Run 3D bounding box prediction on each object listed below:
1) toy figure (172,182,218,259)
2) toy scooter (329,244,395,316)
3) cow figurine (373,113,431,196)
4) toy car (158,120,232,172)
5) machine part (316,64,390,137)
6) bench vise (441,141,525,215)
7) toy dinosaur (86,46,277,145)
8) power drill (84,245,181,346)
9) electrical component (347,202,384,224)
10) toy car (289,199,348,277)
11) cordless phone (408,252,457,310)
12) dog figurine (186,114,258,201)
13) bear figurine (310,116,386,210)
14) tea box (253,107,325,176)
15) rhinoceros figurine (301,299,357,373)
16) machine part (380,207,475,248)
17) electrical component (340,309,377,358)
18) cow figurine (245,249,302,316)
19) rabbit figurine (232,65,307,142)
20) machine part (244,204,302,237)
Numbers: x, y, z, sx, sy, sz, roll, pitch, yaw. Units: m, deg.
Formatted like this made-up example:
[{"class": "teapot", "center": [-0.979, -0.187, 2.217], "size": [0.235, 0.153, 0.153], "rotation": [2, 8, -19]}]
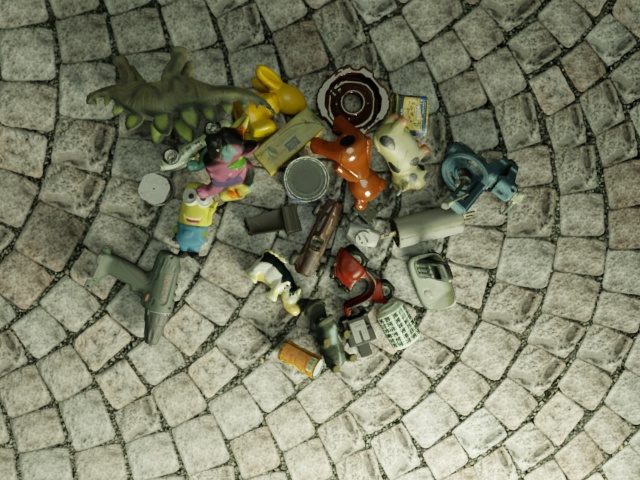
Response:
[{"class": "toy figure", "center": [-0.304, -0.048, 1.281], "size": [0.082, 0.089, 0.180], "rotation": [3, 105, -34]}, {"class": "toy scooter", "center": [0.086, 0.108, 1.328], "size": [0.135, 0.075, 0.183], "rotation": [-42, 101, 0]}, {"class": "cow figurine", "center": [0.194, -0.193, 1.286], "size": [0.127, 0.086, 0.194], "rotation": [-40, 121, 7]}, {"class": "toy car", "center": [-0.293, -0.220, 1.273], "size": [0.202, 0.073, 0.056], "rotation": [-34, 95, -2]}, {"class": "machine part", "center": [0.078, -0.332, 1.308], "size": [0.179, 0.056, 0.179], "rotation": [0, 94, -4]}, {"class": "bench vise", "center": [0.372, -0.129, 1.291], "size": [0.223, 0.129, 0.240], "rotation": [45, 54, 1]}, {"class": "toy dinosaur", "center": [-0.326, -0.321, 1.210], "size": [0.472, 0.105, 0.198], "rotation": [-2, 85, 14]}, {"class": "power drill", "center": [-0.446, 0.118, 1.279], "size": [0.207, 0.086, 0.232], "rotation": [22, 90, -2]}, {"class": "electrical component", "center": [0.112, -0.071, 1.334], "size": [0.063, 0.021, 0.094], "rotation": [46, 72, -6]}, {"class": "toy car", "center": [-0.003, -0.004, 1.324], "size": [0.089, 0.053, 0.202], "rotation": [26, 92, -3]}, {"class": "cordless phone", "center": [0.291, 0.103, 1.289], "size": [0.089, 0.184, 0.146], "rotation": [-20, 95, -8]}, {"class": "dog figurine", "center": [-0.188, -0.180, 1.191], "size": [0.191, 0.219, 0.108], "rotation": [1, 65, -42]}, {"class": "bear figurine", "center": [0.077, -0.176, 1.273], "size": [0.120, 0.195, 0.132], "rotation": [-46, 54, -13]}, {"class": "tea box", "center": [-0.075, -0.232, 1.280], "size": [0.169, 0.098, 0.068], "rotation": [-42, 95, 0]}, {"class": "rhinoceros figurine", "center": [0.020, 0.232, 1.316], "size": [0.073, 0.112, 0.190], "rotation": [-28, 108, -19]}, {"class": "machine part", "center": [0.266, -0.035, 1.332], "size": [0.243, 0.079, 0.079], "rotation": [-15, 95, -4]}, {"class": "electrical component", "center": [0.101, 0.241, 1.349], "size": [0.075, 0.048, 0.119], "rotation": [-15, 93, -3]}, {"class": "cow figurine", "center": [-0.095, 0.104, 1.316], "size": [0.167, 0.068, 0.098], "rotation": [43, 83, -7]}, {"class": "rabbit figurine", "center": [-0.120, -0.324, 1.278], "size": [0.173, 0.122, 0.162], "rotation": [-21, 86, -17]}, {"class": "machine part", "center": [-0.117, -0.042, 1.318], "size": [0.139, 0.039, 0.084], "rotation": [-10, 100, -6]}]
